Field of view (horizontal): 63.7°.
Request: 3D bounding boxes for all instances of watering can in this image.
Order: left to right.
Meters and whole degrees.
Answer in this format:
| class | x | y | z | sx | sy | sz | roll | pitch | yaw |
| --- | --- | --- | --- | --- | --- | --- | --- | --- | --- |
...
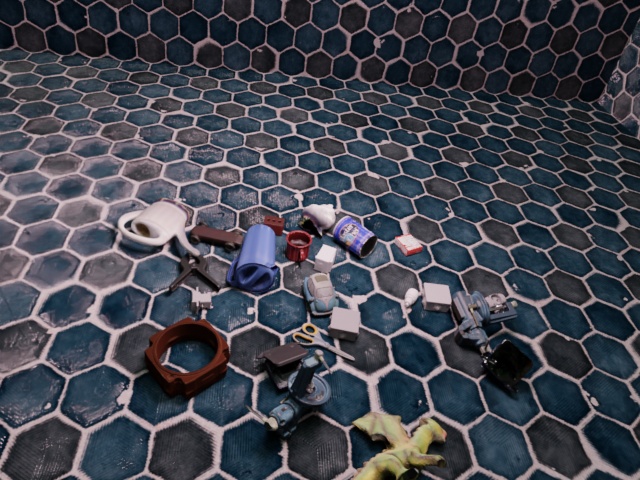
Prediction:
| class | x | y | z | sx | sy | sz | roll | pitch | yaw |
| --- | --- | --- | --- | --- | --- | --- | --- | --- | --- |
| watering can | -0.545 | -0.044 | 1.846 | 0.348 | 0.101 | 0.229 | 17 | 39 | 11 |

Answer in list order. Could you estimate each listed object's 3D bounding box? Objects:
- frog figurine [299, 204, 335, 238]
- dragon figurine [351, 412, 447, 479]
| class | x | y | z | sx | sy | sz | roll | pitch | yaw |
| --- | --- | --- | --- | --- | --- | --- | --- | --- | --- |
| frog figurine | 0.006 | -0.102 | 2.019 | 0.138 | 0.120 | 0.162 | 14 | 47 | 38 |
| dragon figurine | 0.158 | 0.541 | 1.303 | 0.411 | 0.120 | 0.246 | -4 | 24 | -19 |
